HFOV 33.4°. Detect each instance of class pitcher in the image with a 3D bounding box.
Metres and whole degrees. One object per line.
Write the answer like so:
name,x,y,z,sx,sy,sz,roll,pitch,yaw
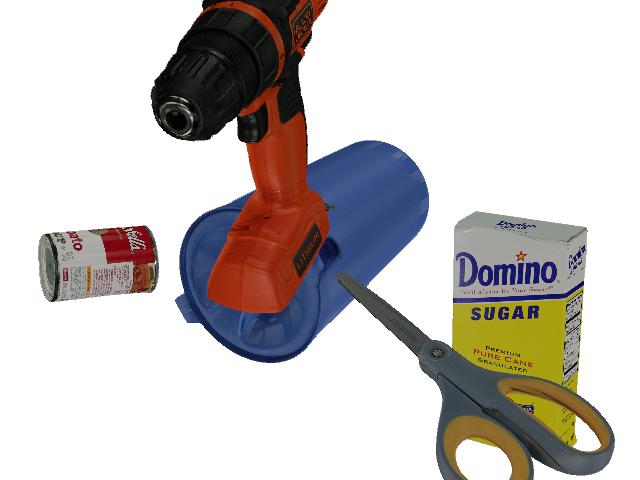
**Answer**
pitcher,-0.009,-0.001,0.931,0.149,0.145,0.242,24,31,21

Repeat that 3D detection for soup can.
soup can,-0.218,0.023,1.043,0.102,0.068,0.069,-5,2,-28

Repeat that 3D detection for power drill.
power drill,-0.038,-0.052,0.609,0.057,0.188,0.184,12,38,16

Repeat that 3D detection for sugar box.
sugar box,0.148,0.072,0.808,0.093,0.176,0.048,9,22,33

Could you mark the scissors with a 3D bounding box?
scissors,0.057,0.078,0.571,0.202,0.016,0.096,25,46,34
